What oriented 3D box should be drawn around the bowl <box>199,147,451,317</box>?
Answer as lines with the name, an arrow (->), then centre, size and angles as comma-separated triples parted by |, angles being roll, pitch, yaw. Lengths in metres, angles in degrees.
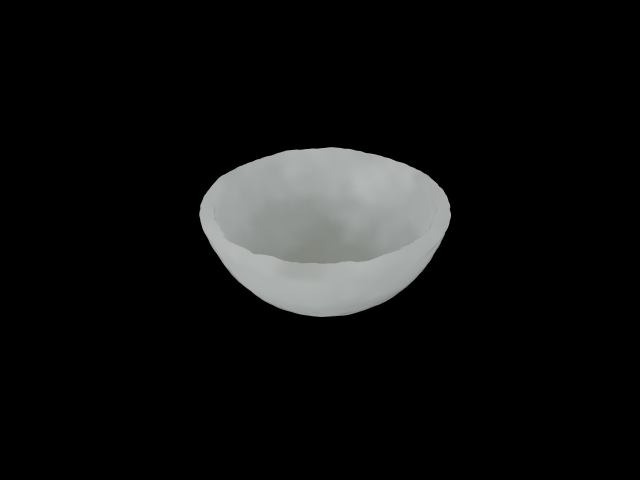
bowl -> 0.004, 0.001, 0.400 | 0.167, 0.075, 0.167 | 0, 33, 0
